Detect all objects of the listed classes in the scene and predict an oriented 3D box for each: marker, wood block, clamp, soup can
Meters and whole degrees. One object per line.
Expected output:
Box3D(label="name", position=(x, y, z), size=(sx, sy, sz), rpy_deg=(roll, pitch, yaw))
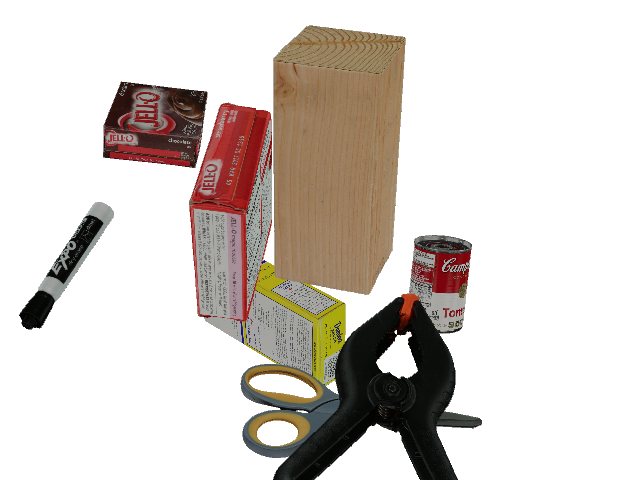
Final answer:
Box3D(label="marker", position=(-0.194, 0.019, 0.817), size=(0.020, 0.121, 0.020), rpy_deg=(16, -37, 13))
Box3D(label="wood block", position=(0.015, -0.068, 0.920), size=(0.091, 0.206, 0.090), rpy_deg=(10, 32, 15))
Box3D(label="clamp", position=(0.034, 0.108, 0.684), size=(0.120, 0.171, 0.039), rpy_deg=(9, -42, -5))
Box3D(label="soup can", position=(0.139, 0.051, 1.259), size=(0.068, 0.102, 0.068), rpy_deg=(4, 15, -1))

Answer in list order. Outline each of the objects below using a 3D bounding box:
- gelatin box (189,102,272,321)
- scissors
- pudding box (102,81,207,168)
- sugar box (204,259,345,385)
Box3D(label="gelatin box", position=(-0.045, -0.014, 0.552), size=(0.030, 0.073, 0.089), rpy_deg=(7, -42, 4))
Box3D(label="scissors", position=(0.024, 0.153, 0.872), size=(0.202, 0.016, 0.096), rpy_deg=(16, 47, 11))
Box3D(label="pudding box", position=(-0.160, -0.115, 1.045), size=(0.090, 0.039, 0.113), rpy_deg=(7, 28, -5))
Box3D(label="sugar box", position=(-0.051, 0.075, 1.110), size=(0.048, 0.093, 0.176), rpy_deg=(-27, 41, -36))
